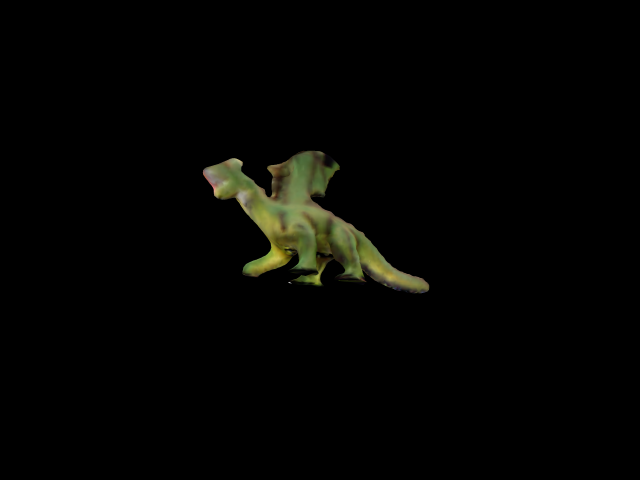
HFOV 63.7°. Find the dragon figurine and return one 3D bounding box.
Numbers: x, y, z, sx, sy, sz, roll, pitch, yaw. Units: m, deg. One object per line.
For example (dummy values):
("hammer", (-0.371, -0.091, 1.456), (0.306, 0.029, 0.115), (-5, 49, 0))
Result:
("dragon figurine", (0.003, -0.043, 0.850), (0.409, 0.247, 0.120), (10, -22, -27))
